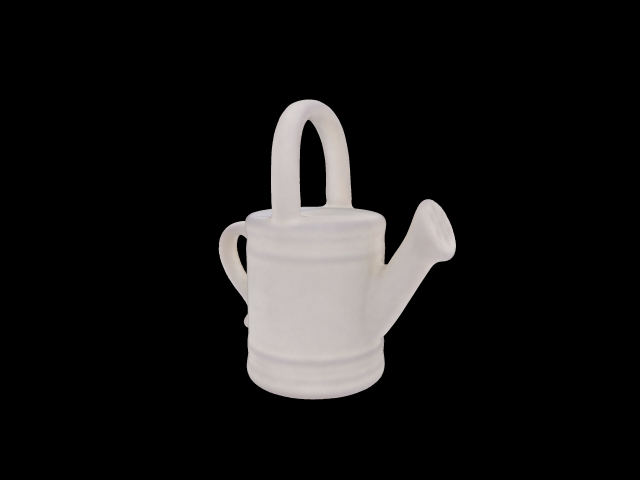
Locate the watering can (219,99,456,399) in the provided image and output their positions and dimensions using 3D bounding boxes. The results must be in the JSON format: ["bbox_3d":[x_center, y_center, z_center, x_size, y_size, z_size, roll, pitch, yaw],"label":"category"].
[{"bbox_3d":[0.005,0.001,0.402,0.172,0.194,0.101,1,9,7],"label":"watering can"}]
